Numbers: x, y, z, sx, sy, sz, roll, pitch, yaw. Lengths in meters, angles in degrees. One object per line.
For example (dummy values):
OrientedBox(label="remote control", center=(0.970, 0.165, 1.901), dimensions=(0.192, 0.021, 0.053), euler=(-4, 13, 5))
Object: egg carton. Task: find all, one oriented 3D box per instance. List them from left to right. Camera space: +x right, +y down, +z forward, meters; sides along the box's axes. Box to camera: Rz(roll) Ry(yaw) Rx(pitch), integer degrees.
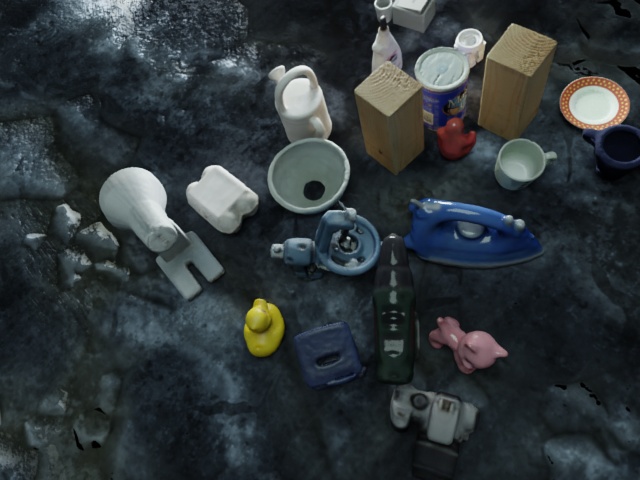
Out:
OrientedBox(label="egg carton", center=(-0.203, -0.083, 1.179), dimensions=(0.150, 0.069, 0.107), euler=(37, 78, 22))

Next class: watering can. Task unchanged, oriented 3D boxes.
OrientedBox(label="watering can", center=(-0.046, -0.282, 1.165), dimensions=(0.172, 0.194, 0.101), euler=(30, 76, 21))

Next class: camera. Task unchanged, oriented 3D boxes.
OrientedBox(label="camera", center=(0.175, 0.314, 0.922), dimensions=(0.143, 0.101, 0.137), euler=(12, 70, 15))

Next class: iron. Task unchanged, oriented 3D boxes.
OrientedBox(label="iron", center=(0.278, -0.025, 1.025), dimensions=(0.257, 0.142, 0.119), euler=(8, 69, 14))

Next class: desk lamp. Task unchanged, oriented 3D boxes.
OrientedBox(label="desk lamp", center=(-0.300, -0.015, 1.088), dimensions=(0.118, 0.214, 0.202), euler=(-41, 66, -8))

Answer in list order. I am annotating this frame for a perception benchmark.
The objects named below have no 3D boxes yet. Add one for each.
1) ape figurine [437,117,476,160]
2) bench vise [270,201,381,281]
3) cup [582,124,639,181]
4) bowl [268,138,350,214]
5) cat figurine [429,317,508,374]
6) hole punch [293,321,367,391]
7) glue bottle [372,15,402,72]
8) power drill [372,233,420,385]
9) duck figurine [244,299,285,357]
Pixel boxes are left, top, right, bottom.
OrientedBox(label="ape figurine", center=(0.267, -0.207, 1.132), dimensions=(0.077, 0.092, 0.076), euler=(30, 75, 21))
OrientedBox(label="bench vise", center=(0.013, 0.014, 1.014), dimensions=(0.207, 0.220, 0.121), euler=(-21, 65, 1))
OrientedBox(label="cup", center=(0.534, -0.157, 1.060), dimensions=(0.117, 0.095, 0.092), euler=(31, 76, 21))
OrientedBox(label="bowl", center=(-0.017, -0.118, 1.156), dimensions=(0.167, 0.075, 0.167), euler=(-4, 67, 9))
OrientedBox(label="cat figurine", center=(0.245, 0.173, 0.960), dimensions=(0.127, 0.118, 0.067), euler=(39, 79, 23))
OrientedBox(label="hole punch", center=(0.018, 0.204, 1.003), dimensions=(0.108, 0.091, 0.101), euler=(-18, 65, 3))
OrientedBox(label="glue bottle", center=(0.136, -0.399, 1.193), dimensions=(0.037, 0.173, 0.078), euler=(32, 76, 21))
OrientedBox(label="power drill", center=(0.125, 0.130, 0.950), dimensions=(0.075, 0.209, 0.229), euler=(-2, 67, 10))
OrientedBox(label="duck figurine", center=(-0.110, 0.158, 1.049), dimensions=(0.077, 0.086, 0.104), euler=(0, 67, 11))
